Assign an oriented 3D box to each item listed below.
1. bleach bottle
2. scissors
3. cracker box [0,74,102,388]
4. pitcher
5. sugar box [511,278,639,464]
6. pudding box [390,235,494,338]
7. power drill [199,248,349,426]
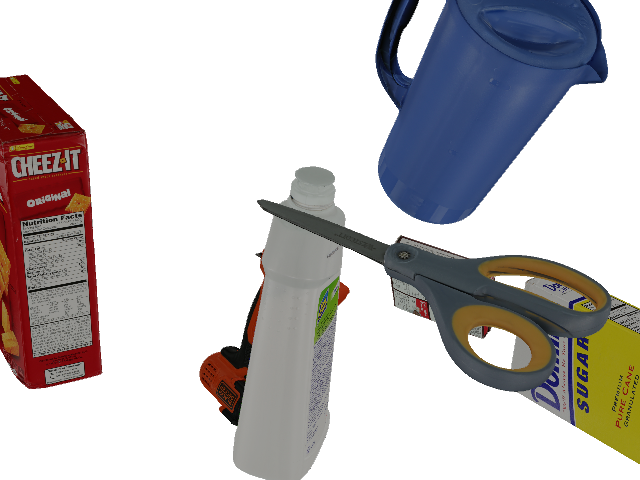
[{"bbox_3d":[-0.017,0.059,0.804,0.068,0.251,0.102,14,31,9],"label":"bleach bottle"},{"bbox_3d":[0.044,0.025,0.548,0.202,0.016,0.096,11,42,16],"label":"scissors"},{"bbox_3d":[-0.243,-0.010,0.876,0.072,0.214,0.164,-12,28,-27],"label":"cracker box"},{"bbox_3d":[0.129,-0.129,0.959,0.144,0.149,0.243,-6,-32,-24],"label":"pitcher"},{"bbox_3d":[0.212,0.096,0.732,0.048,0.093,0.176,-16,30,-39],"label":"sugar box"},{"bbox_3d":[0.130,0.050,1.143,0.114,0.039,0.090,18,-36,23],"label":"pudding box"},{"bbox_3d":[-0.041,0.115,1.097,0.057,0.188,0.185,13,16,-44],"label":"power drill"}]
